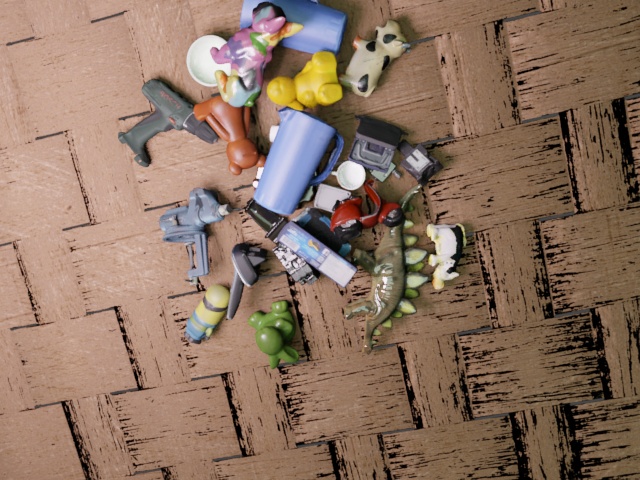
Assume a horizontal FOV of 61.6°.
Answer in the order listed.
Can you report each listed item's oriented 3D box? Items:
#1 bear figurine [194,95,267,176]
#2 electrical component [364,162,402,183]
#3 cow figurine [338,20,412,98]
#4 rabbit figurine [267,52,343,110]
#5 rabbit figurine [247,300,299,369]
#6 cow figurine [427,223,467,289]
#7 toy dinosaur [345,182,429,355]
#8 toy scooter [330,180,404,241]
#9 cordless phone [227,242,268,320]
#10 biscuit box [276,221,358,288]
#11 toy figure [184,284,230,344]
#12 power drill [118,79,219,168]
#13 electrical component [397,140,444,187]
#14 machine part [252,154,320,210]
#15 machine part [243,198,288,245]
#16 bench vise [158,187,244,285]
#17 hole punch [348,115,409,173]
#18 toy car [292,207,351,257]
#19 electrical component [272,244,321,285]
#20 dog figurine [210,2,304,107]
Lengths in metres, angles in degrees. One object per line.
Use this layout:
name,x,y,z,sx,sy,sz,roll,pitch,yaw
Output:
bear figurine,-0.216,-0.260,1.335,0.120,0.132,0.195,-26,107,-27
electrical component,0.161,-0.178,1.371,0.094,0.021,0.063,38,101,-2
cow figurine,0.138,-0.439,1.301,0.127,0.085,0.194,29,99,7
rabbit figurine,-0.048,-0.371,1.294,0.173,0.162,0.121,-16,100,-14
rabbit figurine,-0.126,0.255,1.396,0.121,0.170,0.159,-19,96,9
cow figurine,0.325,0.042,1.369,0.098,0.068,0.167,-4,100,0
toy dinosaur,0.174,0.075,1.376,0.199,0.105,0.470,8,99,-2
toy scooter,0.104,-0.080,1.317,0.184,0.075,0.135,-15,68,-4
cordless phone,-0.202,0.107,1.392,0.089,0.147,0.184,15,99,-6
biscuit box,-0.006,0.032,1.290,0.203,0.063,0.059,36,94,1
toy figure,-0.300,0.201,1.447,0.082,0.089,0.180,36,99,-8
power drill,-0.403,-0.281,1.385,0.207,0.086,0.232,-40,92,14
electrical component,0.241,-0.198,1.342,0.075,0.047,0.119,-47,54,8
machine part,-0.086,-0.160,1.383,0.179,0.056,0.179,1,99,5
machine part,-0.142,-0.052,1.412,0.139,0.039,0.084,44,106,-12
bench vise,-0.316,-0.006,1.390,0.224,0.128,0.240,-9,81,15
hole punch,0.137,-0.237,1.328,0.142,0.116,0.092,18,132,5
toy car,-0.003,-0.004,1.374,0.109,0.103,0.161,-43,89,-3
electrical component,-0.053,0.052,1.384,0.058,0.115,0.134,-36,94,15
dog figurine,-0.136,-0.419,1.211,0.219,0.108,0.191,-18,84,34
